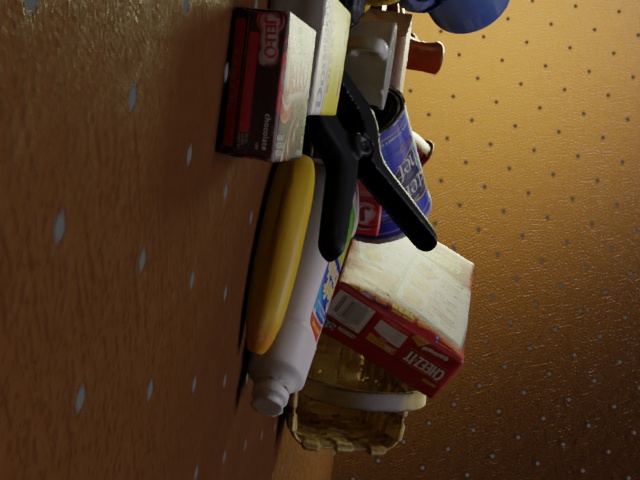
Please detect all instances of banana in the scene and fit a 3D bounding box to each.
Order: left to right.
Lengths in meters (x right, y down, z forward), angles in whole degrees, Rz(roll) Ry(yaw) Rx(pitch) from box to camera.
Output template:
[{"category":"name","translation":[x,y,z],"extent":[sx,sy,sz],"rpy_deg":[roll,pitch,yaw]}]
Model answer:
[{"category":"banana","translation":[-0.029,-0.004,0.879],"extent":[0.070,0.037,0.197],"rpy_deg":[91,8,-55]}]

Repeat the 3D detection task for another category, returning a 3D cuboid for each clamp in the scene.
[{"category":"clamp","translation":[0.024,-0.075,0.970],"extent":[0.164,0.036,0.210],"rpy_deg":[-15,81,-54]}]

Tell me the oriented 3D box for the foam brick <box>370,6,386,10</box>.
[{"category":"foam brick","translation":[0.051,-0.285,1.266],"extent":[0.078,0.053,0.051],"rpy_deg":[86,13,-63]}]

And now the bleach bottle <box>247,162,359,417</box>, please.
[{"category":"bleach bottle","translation":[-0.019,0.050,0.962],"extent":[0.102,0.068,0.250],"rpy_deg":[90,12,-50]}]

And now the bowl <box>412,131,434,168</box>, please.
[{"category":"bowl","translation":[0.064,-0.104,1.375],"extent":[0.055,0.162,0.162],"rpy_deg":[58,21,-18]}]

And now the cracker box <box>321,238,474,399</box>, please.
[{"category":"cracker box","translation":[0.086,0.060,1.216],"extent":[0.072,0.164,0.213],"rpy_deg":[-54,-172,29]}]

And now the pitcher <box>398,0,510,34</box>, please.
[{"category":"pitcher","translation":[0.137,-0.343,1.246],"extent":[0.242,0.149,0.145],"rpy_deg":[47,17,-52]}]

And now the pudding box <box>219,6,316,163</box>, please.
[{"category":"pudding box","translation":[-0.031,-0.097,0.681],"extent":[0.113,0.039,0.090],"rpy_deg":[-44,142,-82]}]

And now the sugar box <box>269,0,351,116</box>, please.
[{"category":"sugar box","translation":[-0.009,-0.145,0.835],"extent":[0.176,0.048,0.093],"rpy_deg":[-58,156,-81]}]

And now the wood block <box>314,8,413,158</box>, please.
[{"category":"wood block","translation":[0.047,-0.153,1.224],"extent":[0.090,0.090,0.206],"rpy_deg":[-71,168,-61]}]

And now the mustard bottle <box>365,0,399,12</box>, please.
[{"category":"mustard bottle","translation":[0.066,-0.298,1.093],"extent":[0.058,0.096,0.192],"rpy_deg":[-38,171,-42]}]

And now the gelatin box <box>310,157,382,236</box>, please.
[{"category":"gelatin box","translation":[0.019,-0.043,1.075],"extent":[0.030,0.089,0.073],"rpy_deg":[-78,174,-47]}]

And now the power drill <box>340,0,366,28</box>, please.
[{"category":"power drill","translation":[0.027,-0.297,0.941],"extent":[0.187,0.057,0.184],"rpy_deg":[80,15,-84]}]

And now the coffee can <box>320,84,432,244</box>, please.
[{"category":"coffee can","translation":[0.055,-0.081,1.131],"extent":[0.102,0.103,0.140],"rpy_deg":[-77,155,-45]}]
